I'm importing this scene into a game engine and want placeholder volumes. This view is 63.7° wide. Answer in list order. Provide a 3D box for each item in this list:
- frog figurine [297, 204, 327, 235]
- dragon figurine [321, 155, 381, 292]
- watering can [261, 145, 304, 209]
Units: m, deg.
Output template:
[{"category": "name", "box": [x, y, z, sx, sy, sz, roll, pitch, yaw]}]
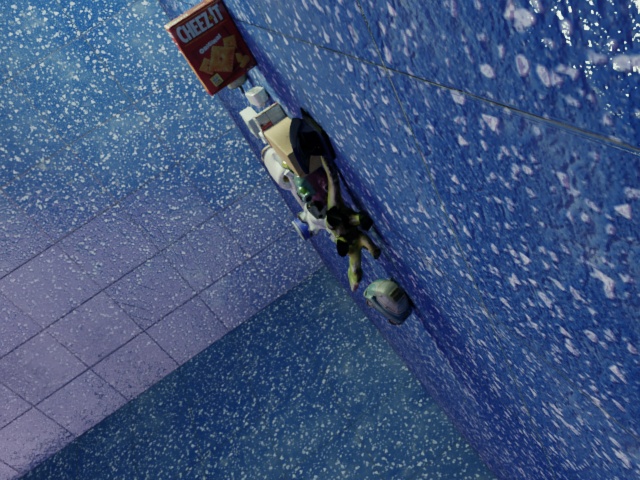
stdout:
[{"category": "frog figurine", "box": [0.006, -0.102, 2.018, 0.157, 0.124, 0.138, -30, 86, 49]}, {"category": "dragon figurine", "box": [0.056, -0.048, 1.468, 0.242, 0.122, 0.409, 178, 74, -78]}, {"category": "watering can", "box": [-0.140, -0.265, 2.148, 0.228, 0.104, 0.341, 54, 174, 28]}]
